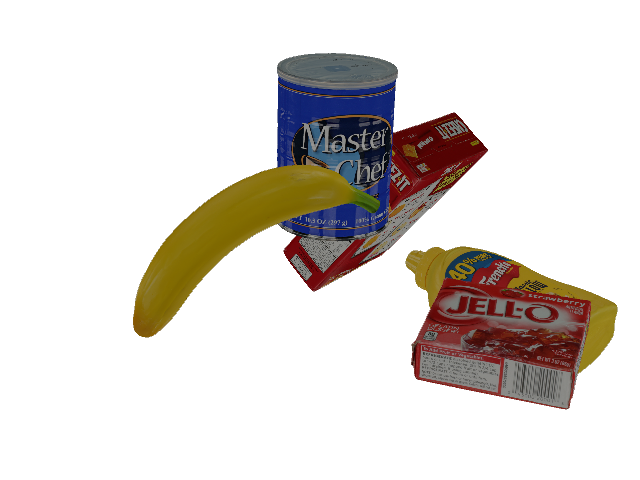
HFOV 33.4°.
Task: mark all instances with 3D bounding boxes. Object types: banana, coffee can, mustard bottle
[{"bbox_3d":[-0.058,-0.001,0.740,0.198,0.069,0.037,-28,16,7],"label":"banana"},{"bbox_3d":[0.012,-0.083,0.930,0.103,0.140,0.103,1,23,-1],"label":"coffee can"},{"bbox_3d":[0.153,0.051,0.931,0.192,0.058,0.096,26,41,37],"label":"mustard bottle"}]

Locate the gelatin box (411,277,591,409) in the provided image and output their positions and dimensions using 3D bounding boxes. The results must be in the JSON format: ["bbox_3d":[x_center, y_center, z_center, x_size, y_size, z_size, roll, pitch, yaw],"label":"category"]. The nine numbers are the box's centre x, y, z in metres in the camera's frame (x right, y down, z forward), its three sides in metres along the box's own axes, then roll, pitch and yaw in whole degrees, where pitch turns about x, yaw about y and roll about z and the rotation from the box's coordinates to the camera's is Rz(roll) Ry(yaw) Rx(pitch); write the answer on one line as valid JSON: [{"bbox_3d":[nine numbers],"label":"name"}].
[{"bbox_3d":[0.104,0.056,0.607,0.089,0.030,0.073,10,31,17],"label":"gelatin box"}]

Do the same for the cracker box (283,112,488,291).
[{"bbox_3d":[0.073,-0.047,1.249,0.163,0.072,0.214,-25,-18,-52],"label":"cracker box"}]
